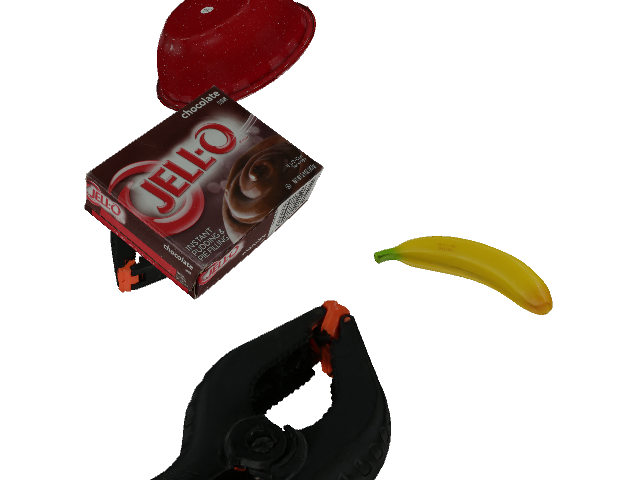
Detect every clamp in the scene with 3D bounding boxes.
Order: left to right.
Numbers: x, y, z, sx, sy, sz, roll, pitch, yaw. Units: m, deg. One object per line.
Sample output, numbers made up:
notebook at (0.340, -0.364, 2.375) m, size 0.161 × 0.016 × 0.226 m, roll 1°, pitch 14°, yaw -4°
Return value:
clamp at (-0.153, -0.025, 1.059) m, size 0.165 × 0.036 × 0.209 m, roll 21°, pitch 41°, yaw 18°
clamp at (-0.014, 0.092, 0.387) m, size 0.120 × 0.039 × 0.171 m, roll 25°, pitch 49°, yaw 18°

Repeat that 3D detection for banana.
banana at (0.149, 0.030, 1.034) m, size 0.198 × 0.037 × 0.069 m, roll 15°, pitch 43°, yaw 39°

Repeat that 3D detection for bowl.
bowl at (-0.088, -0.187, 0.961) m, size 0.162 × 0.162 × 0.055 m, roll 0°, pitch -44°, yaw 34°

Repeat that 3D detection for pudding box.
pudding box at (-0.068, -0.031, 0.629) m, size 0.090 × 0.039 × 0.113 m, roll 38°, pitch 51°, yaw 13°
